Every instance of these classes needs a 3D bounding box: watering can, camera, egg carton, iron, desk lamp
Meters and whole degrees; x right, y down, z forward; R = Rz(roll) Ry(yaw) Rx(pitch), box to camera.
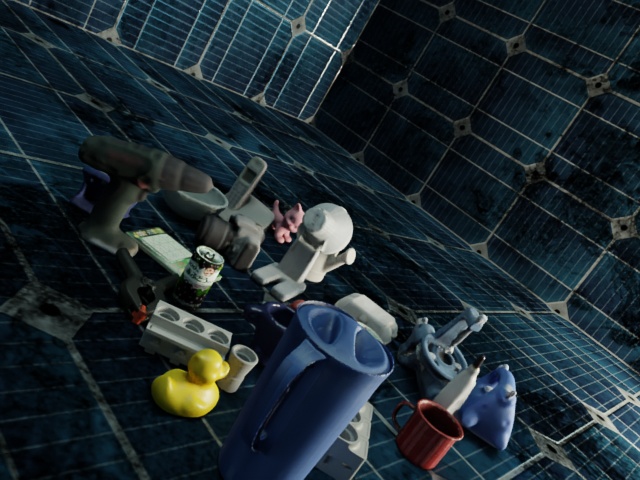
[{"bbox_3d":[0.014,0.005,1.432,0.172,0.194,0.101,34,17,8],"label":"watering can"},{"bbox_3d":[-0.201,-0.018,1.280,0.137,0.100,0.143,25,18,-22],"label":"camera"},{"bbox_3d":[0.103,0.183,1.298,0.150,0.069,0.107,37,17,17],"label":"egg carton"},{"bbox_3d":[0.369,0.330,1.224,0.118,0.141,0.259,34,17,7],"label":"iron"},{"bbox_3d":[-0.027,0.015,1.298,0.117,0.213,0.204,35,17,12],"label":"desk lamp"}]

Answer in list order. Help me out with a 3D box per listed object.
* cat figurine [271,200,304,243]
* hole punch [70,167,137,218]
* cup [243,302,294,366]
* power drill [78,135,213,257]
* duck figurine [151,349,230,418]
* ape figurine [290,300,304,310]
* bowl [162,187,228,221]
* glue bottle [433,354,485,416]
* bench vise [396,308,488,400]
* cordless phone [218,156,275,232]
[{"bbox_3d":[-0.088,-0.057,1.562,0.127,0.117,0.067,38,18,21],"label":"cat figurine"},{"bbox_3d":[-0.421,-0.096,1.133,0.109,0.091,0.101,31,17,-4],"label":"hole punch"},{"bbox_3d":[-0.090,0.163,0.974,0.118,0.095,0.091,24,18,-24],"label":"cup"},{"bbox_3d":[-0.334,-0.077,1.029,0.230,0.208,0.075,29,17,-10],"label":"power drill"},{"bbox_3d":[-0.170,0.187,0.780,0.105,0.086,0.077,13,25,-47],"label":"duck figurine"},{"bbox_3d":[-0.056,0.150,1.073,0.077,0.092,0.076,36,17,14],"label":"ape figurine"},{"bbox_3d":[-0.307,-0.094,1.358,0.168,0.074,0.167,29,17,-9],"label":"bowl"},{"bbox_3d":[0.268,0.289,1.107,0.078,0.173,0.037,10,27,-51],"label":"glue bottle"},{"bbox_3d":[0.254,0.212,1.220,0.122,0.219,0.206,18,21,-39],"label":"bench vise"},{"bbox_3d":[-0.168,-0.105,1.441,0.147,0.185,0.094,36,17,16],"label":"cordless phone"}]
